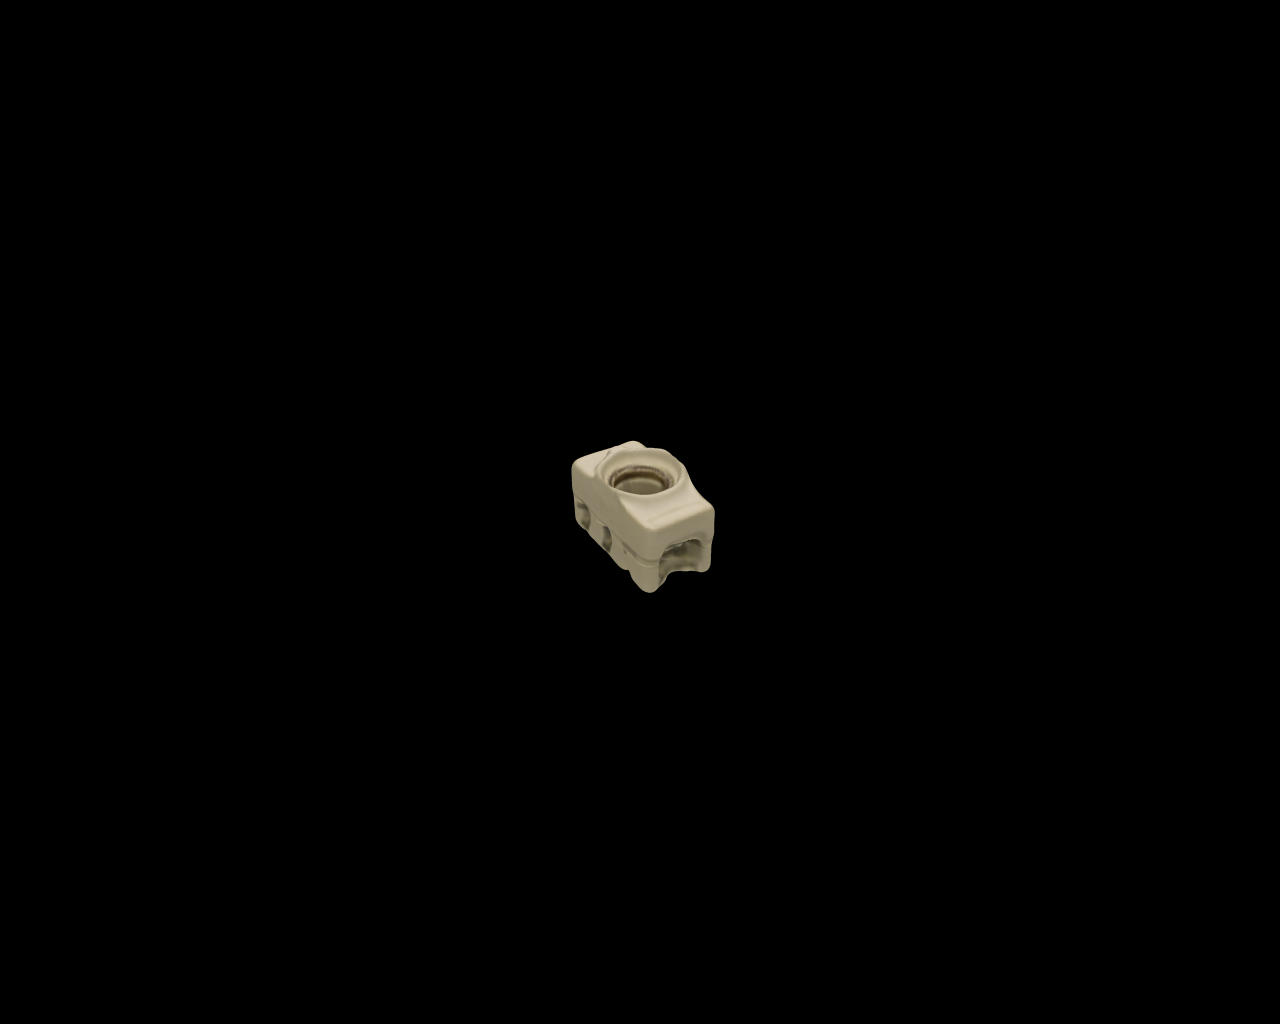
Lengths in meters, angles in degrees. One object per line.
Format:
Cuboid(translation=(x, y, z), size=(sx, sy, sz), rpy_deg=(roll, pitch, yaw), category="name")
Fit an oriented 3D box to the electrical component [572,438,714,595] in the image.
Cuboid(translation=(0.001, -0.003, 0.650), size=(0.050, 0.055, 0.089), rpy_deg=(-20, 41, -25), category="electrical component")
